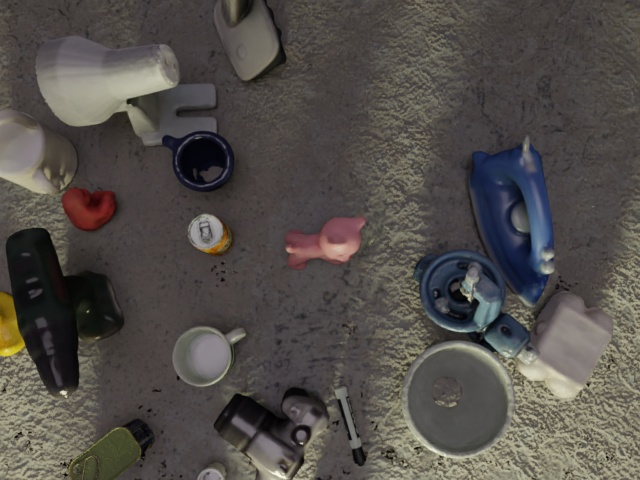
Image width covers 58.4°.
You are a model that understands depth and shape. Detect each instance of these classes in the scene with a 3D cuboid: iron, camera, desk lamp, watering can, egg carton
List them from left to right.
[{"bbox_3d":[-0.448,-0.140,0.834,0.173,0.194,0.101,28,84,3],"label":"watering can"},{"bbox_3d":[-0.268,-0.219,0.836,0.203,0.213,0.118,-4,83,-1],"label":"desk lamp"},{"bbox_3d":[-0.076,0.275,0.837,0.137,0.101,0.143,35,84,3],"label":"camera"},{"bbox_3d":[0.311,-0.027,0.857,0.118,0.141,0.258,-12,83,-2],"label":"iron"},{"bbox_3d":[0.371,0.158,0.872,0.107,0.069,0.150,31,84,3],"label":"egg carton"}]

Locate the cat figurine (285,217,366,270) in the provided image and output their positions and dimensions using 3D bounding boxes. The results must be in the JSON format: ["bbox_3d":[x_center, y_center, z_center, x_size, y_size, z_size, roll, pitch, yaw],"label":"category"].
[{"bbox_3d":[0.008,0.003,0.861,0.128,0.117,0.067,-10,83,-2],"label":"cat figurine"}]

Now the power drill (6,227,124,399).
[{"bbox_3d":[-0.352,0.099,0.800,0.075,0.208,0.229,-24,84,-3],"label":"power drill"}]

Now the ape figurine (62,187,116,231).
[{"bbox_3d":[-0.362,-0.055,0.876,0.078,0.092,0.076,24,84,2],"label":"ape figurine"}]

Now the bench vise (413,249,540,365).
[{"bbox_3d":[0.237,0.086,0.803,0.207,0.219,0.121,26,84,3],"label":"bench vise"}]

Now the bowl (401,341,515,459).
[{"bbox_3d":[0.199,0.233,0.858,0.167,0.074,0.167,0,83,-1],"label":"bowl"}]

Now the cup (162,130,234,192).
[{"bbox_3d":[-0.184,-0.118,0.885,0.117,0.095,0.092,29,84,3],"label":"cup"}]

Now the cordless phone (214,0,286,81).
[{"bbox_3d":[-0.113,-0.341,0.867,0.094,0.185,0.147,-26,84,-3],"label":"cordless phone"}]

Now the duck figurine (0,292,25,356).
[{"bbox_3d":[-0.491,0.125,0.856,0.077,0.086,0.104,-29,84,-4],"label":"duck figurine"}]
